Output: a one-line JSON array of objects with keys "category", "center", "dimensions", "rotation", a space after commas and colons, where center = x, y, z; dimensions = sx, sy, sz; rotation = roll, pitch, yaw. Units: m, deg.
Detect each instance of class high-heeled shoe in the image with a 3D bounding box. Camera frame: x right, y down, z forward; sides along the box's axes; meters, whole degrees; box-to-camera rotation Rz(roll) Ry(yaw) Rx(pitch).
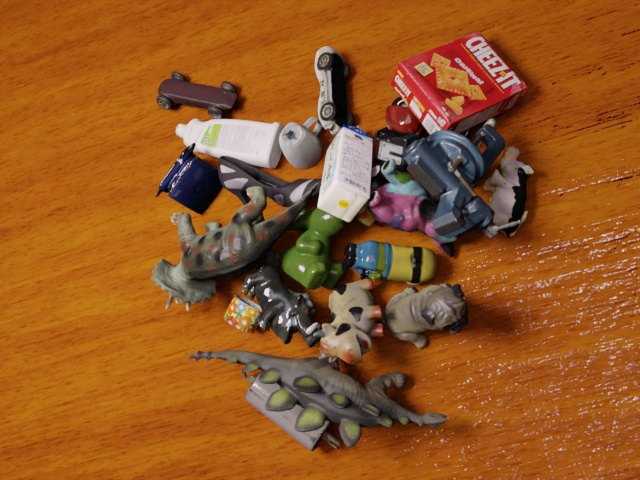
[{"category": "high-heeled shoe", "center": [-0.101, -0.138, 1.130], "dimensions": [0.249, 0.086, 0.145], "rotation": [-15, 104, 28]}]

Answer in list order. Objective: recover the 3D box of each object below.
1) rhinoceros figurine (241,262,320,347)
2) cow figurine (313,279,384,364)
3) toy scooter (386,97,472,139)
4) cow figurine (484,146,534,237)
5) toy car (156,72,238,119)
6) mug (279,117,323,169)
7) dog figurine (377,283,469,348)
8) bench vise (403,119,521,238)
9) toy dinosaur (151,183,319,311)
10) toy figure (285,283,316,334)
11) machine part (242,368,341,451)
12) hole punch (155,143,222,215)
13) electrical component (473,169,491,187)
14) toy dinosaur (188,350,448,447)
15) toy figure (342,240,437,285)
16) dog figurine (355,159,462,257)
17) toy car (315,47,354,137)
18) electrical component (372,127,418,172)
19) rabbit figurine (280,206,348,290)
[{"category": "rhinoceros figurine", "center": [-0.071, 0.131, 1.043], "dimensions": [0.112, 0.073, 0.190], "rotation": [-36, 72, -6]}, {"category": "cow figurine", "center": [0.053, 0.153, 1.003], "dimensions": [0.127, 0.195, 0.085], "rotation": [-11, 119, 3]}, {"category": "toy scooter", "center": [0.207, -0.207, 1.099], "dimensions": [0.184, 0.075, 0.135], "rotation": [23, 88, 11]}, {"category": "cow figurine", "center": [0.368, -0.095, 1.042], "dimensions": [0.098, 0.068, 0.167], "rotation": [24, 89, 10]}, {"category": "toy car", "center": [-0.283, -0.331, 1.246], "dimensions": [0.202, 0.053, 0.089], "rotation": [14, 65, 15]}, {"category": "mug", "center": [-0.036, -0.213, 1.138], "dimensions": [0.081, 0.107, 0.109], "rotation": [42, 93, 15]}, {"category": "dog figurine", "center": [0.180, 0.132, 0.980], "dimensions": [0.172, 0.190, 0.121], "rotation": [-26, 75, 9]}, {"category": "bench vise", "center": [0.270, -0.125, 0.963], "dimensions": [0.224, 0.129, 0.240], "rotation": [40, 64, 4]}, {"category": "toy dinosaur", "center": [-0.181, 0.018, 1.061], "dimensions": [0.405, 0.131, 0.192], "rotation": [-20, 60, 26]}, {"category": "toy figure", "center": [-0.069, 0.131, 1.106], "dimensions": [0.155, 0.058, 0.064], "rotation": [36, 121, 13]}, {"category": "machine part", "center": [-0.061, 0.332, 1.058], "dimensions": [0.243, 0.079, 0.079], "rotation": [32, 88, 16]}, {"category": "hole punch", "center": [-0.279, -0.126, 1.178], "dimensions": [0.092, 0.115, 0.142], "rotation": [38, 90, 8]}, {"category": "electrical component", "center": [0.293, -0.133, 1.090], "dimensions": [0.094, 0.021, 0.063], "rotation": [-35, 74, 5]}, {"category": "toy dinosaur", "center": [-0.003, 0.266, 0.985], "dimensions": [0.472, 0.198, 0.105], "rotation": [14, 101, 14]}, {"category": "toy figure", "center": [0.137, 0.044, 1.038], "dimensions": [0.180, 0.089, 0.082], "rotation": [10, 91, -11]}, {"category": "dog figurine", "center": [0.180, -0.051, 1.063], "dimensions": [0.219, 0.191, 0.108], "rotation": [32, 72, -15]}, {"category": "toy car", "center": [0.029, -0.317, 1.156], "dimensions": [0.056, 0.073, 0.201], "rotation": [-12, 76, 39]}, {"category": "electrical component", "center": [0.164, -0.173, 1.056], "dimensions": [0.119, 0.048, 0.074], "rotation": [18, 121, 32]}, {"category": "rabbit figurine", "center": [-0.002, -0.003, 1.089], "dimensions": [0.159, 0.121, 0.170], "rotation": [35, 104, 38]}]
